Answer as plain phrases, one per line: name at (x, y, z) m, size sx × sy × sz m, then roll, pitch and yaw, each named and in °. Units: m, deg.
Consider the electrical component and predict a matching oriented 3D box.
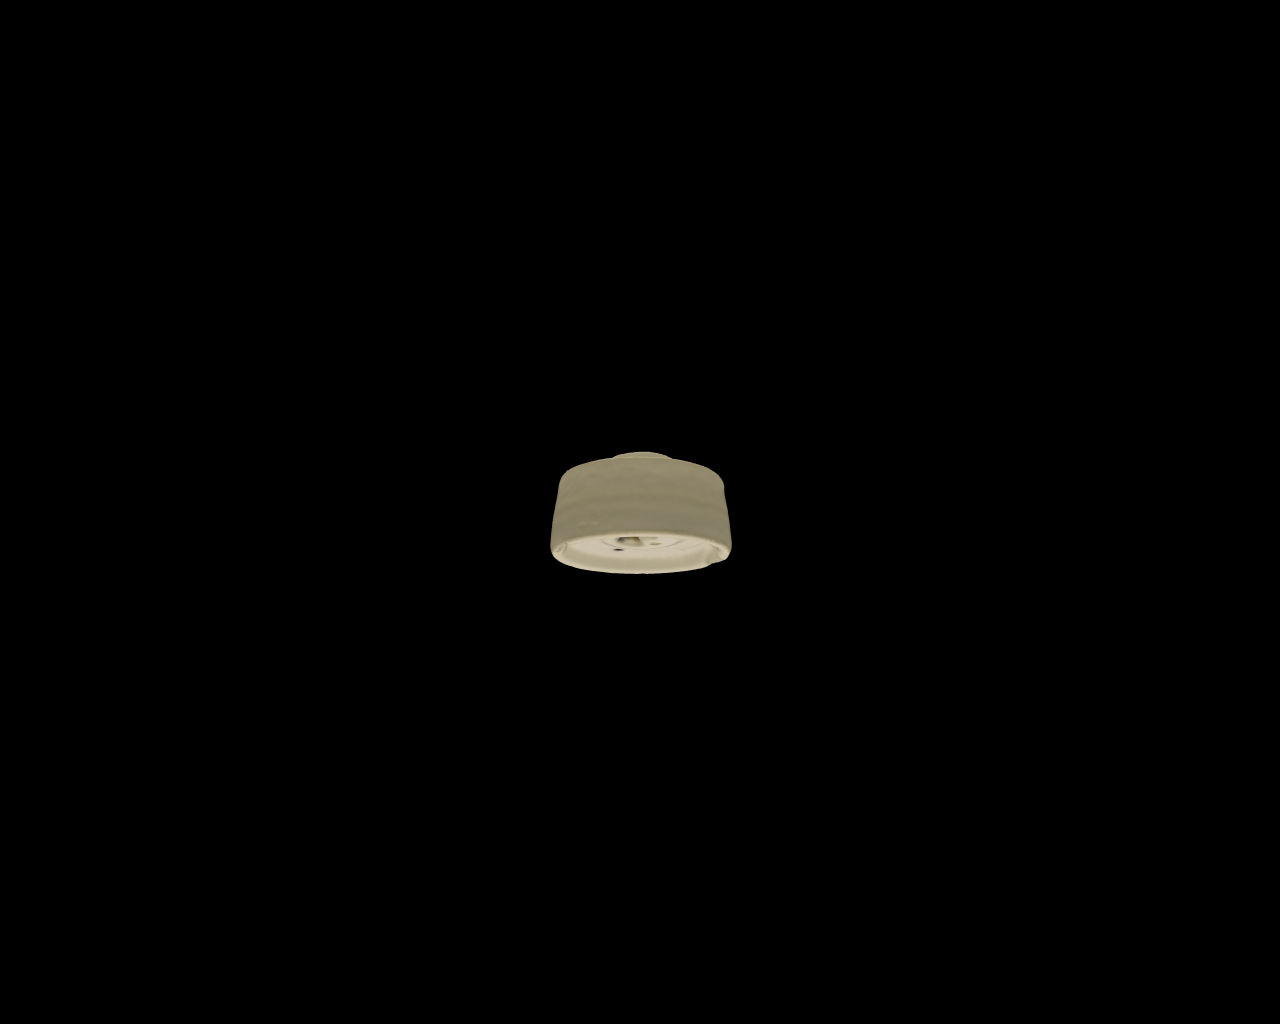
electrical component at (0.001, -0.003, 0.650) m, size 0.108 × 0.060 × 0.108 m, roll 0°, pitch -15°, yaw 0°
